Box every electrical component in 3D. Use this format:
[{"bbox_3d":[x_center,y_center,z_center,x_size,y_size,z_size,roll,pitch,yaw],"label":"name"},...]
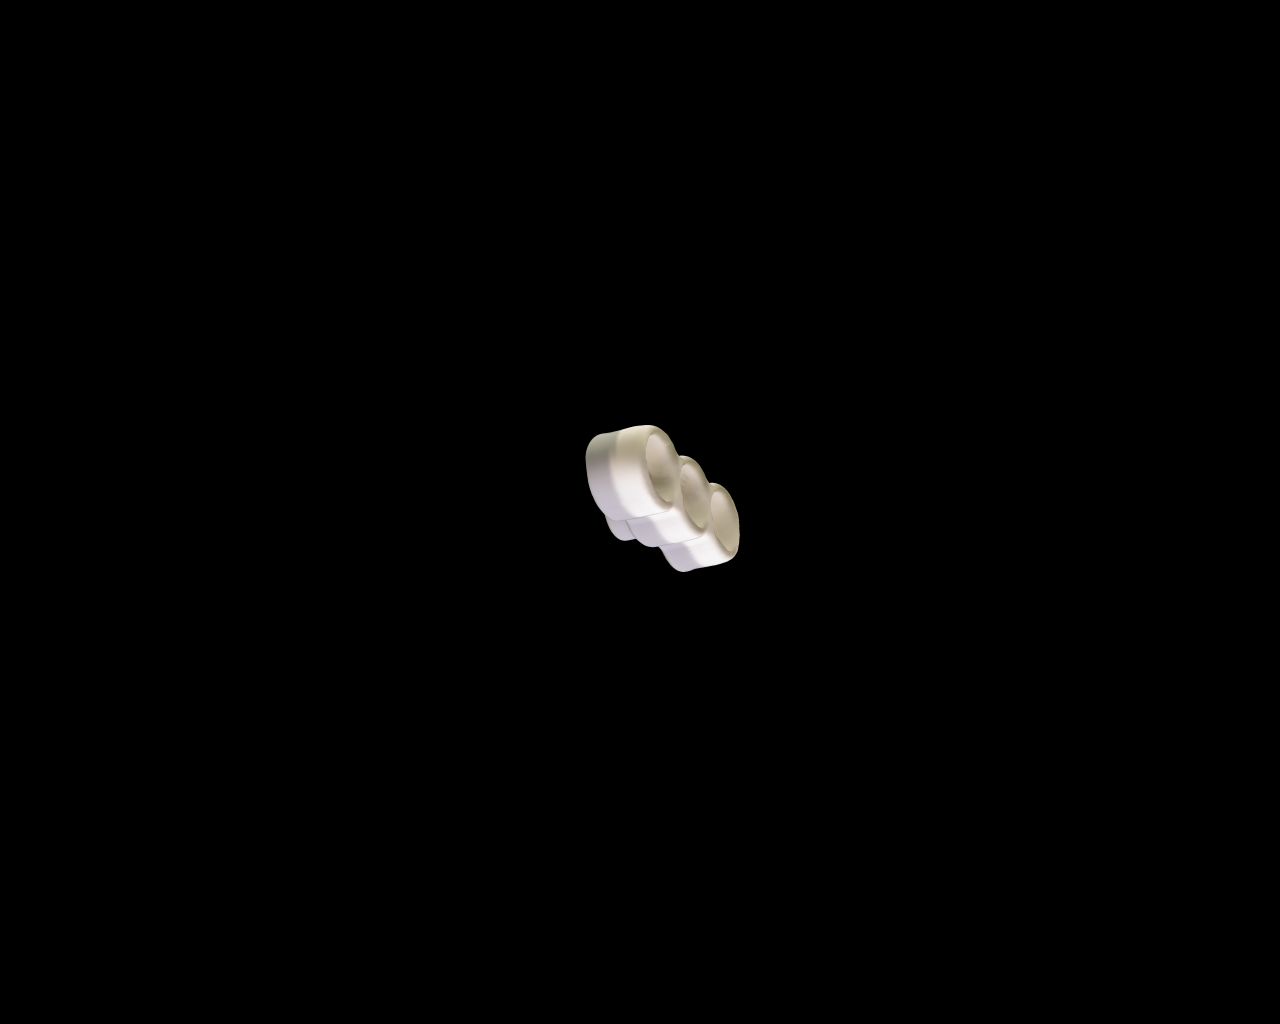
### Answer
[{"bbox_3d":[0.001,-0.003,0.650,0.073,0.052,0.138,-12,-27,25],"label":"electrical component"}]
